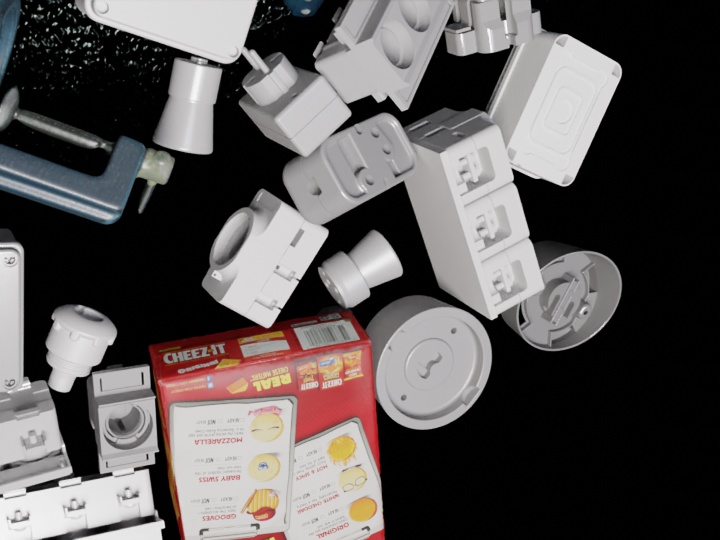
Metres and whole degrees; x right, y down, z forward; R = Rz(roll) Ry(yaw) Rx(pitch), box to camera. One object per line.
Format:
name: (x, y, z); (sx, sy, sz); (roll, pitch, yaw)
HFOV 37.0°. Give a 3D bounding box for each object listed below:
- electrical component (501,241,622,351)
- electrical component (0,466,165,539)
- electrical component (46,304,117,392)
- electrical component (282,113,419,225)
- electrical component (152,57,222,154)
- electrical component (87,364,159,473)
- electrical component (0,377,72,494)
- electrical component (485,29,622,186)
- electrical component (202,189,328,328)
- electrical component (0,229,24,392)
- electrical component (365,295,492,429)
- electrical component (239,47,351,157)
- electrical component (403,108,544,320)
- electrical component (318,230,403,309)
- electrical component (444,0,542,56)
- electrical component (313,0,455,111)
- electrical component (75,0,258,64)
electrical component: (0.175, 0.023, 0.952); (0.099, 0.064, 0.099); (-8, 110, -23)
electrical component: (-0.219, 0.188, 0.819); (0.121, 0.079, 0.063); (-8, 88, -23)
electrical component: (-0.211, 0.059, 0.793); (0.048, 0.048, 0.062); (18, 104, -29)
electrical component: (-0.009, -0.075, 0.818); (0.095, 0.059, 0.053); (-31, 94, -45)
electrical component: (-0.122, -0.120, 0.775); (0.044, 0.044, 0.065); (7, 105, -27)
electrical component: (-0.181, 0.107, 0.811); (0.042, 0.064, 0.081); (-6, 109, -22)
electrical component: (-0.275, 0.125, 0.761); (0.121, 0.078, 0.063); (-13, 122, -21)
electrical component: (0.154, -0.136, 0.895); (0.078, 0.057, 0.113); (20, 97, -29)
electrical component: (-0.077, -0.011, 0.829); (0.056, 0.050, 0.089); (31, 92, -31)
electrical component: (-0.290, 0.029, 0.738); (0.109, 0.056, 0.108); (-2, 108, -25)
electrical component: (0.050, 0.073, 0.912); (0.108, 0.060, 0.108); (-8, 110, -23)
electrical component: (-0.059, -0.131, 0.779); (0.047, 0.083, 0.075); (-44, 120, -7)
electrical component: (0.091, -0.049, 0.874); (0.062, 0.089, 0.150); (-28, 116, -15)
electrical component: (0.000, 0.000, 0.873); (0.055, 0.045, 0.045); (-33, 118, -12)
electrical component: (0.103, -0.207, 0.847); (0.078, 0.058, 0.057); (-20, 117, -19)
electrical component: (0.018, -0.181, 0.783); (0.078, 0.063, 0.121); (46, 49, -30)
electrical component: (-0.130, -0.195, 0.740); (0.113, 0.057, 0.078); (14, 100, -28)
